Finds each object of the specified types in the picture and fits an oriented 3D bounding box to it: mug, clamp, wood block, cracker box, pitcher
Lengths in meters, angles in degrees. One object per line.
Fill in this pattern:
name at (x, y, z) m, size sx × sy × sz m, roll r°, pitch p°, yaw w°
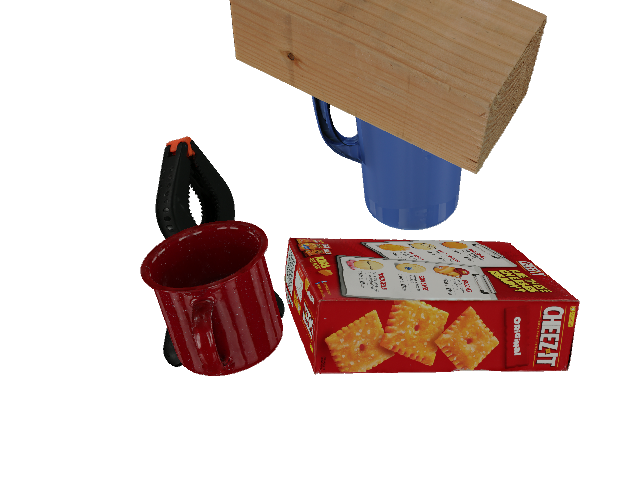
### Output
mug at (-0.074, 0.049, 0.763) m, size 0.093 × 0.081 × 0.117 m, roll -12°, pitch 29°, yaw 4°
clamp at (-0.105, 0.004, 1.036) m, size 0.036 × 0.210 × 0.164 m, roll -9°, pitch 1°, yaw 37°
wood block at (0.045, -0.145, 0.773) m, size 0.206 × 0.090 × 0.091 m, roll 28°, pitch -25°, yaw 15°
cracker box at (0.086, 0.054, 0.910) m, size 0.213 × 0.072 × 0.164 m, roll 1°, pitch 17°, yaw -11°
pitcher at (0.087, -0.131, 1.155) m, size 0.149 × 0.243 × 0.144 m, roll 24°, pitch 49°, yaw 29°
